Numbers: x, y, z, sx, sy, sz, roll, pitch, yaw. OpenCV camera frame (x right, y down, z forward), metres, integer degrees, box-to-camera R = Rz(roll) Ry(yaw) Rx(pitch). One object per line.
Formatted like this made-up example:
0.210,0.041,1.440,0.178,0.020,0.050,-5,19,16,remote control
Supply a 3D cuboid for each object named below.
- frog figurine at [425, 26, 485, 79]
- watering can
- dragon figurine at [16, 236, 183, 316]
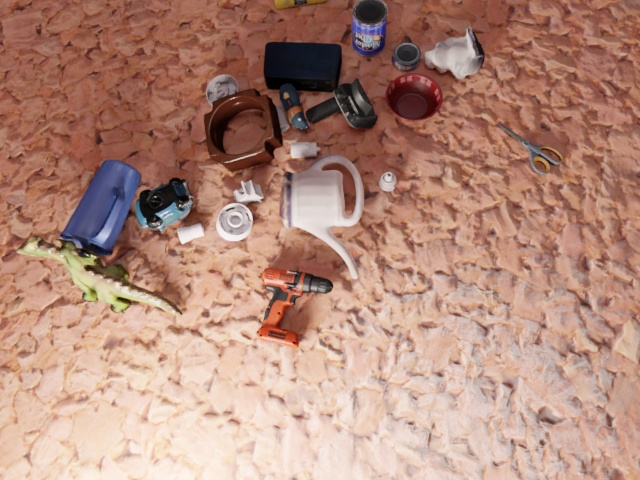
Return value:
0.397,-0.534,1.520,0.158,0.123,0.139,-23,76,33,frog figurine
0.004,-0.068,1.343,0.224,0.102,0.354,-1,69,4,watering can
-0.541,0.079,1.251,0.411,0.238,0.124,16,68,11,dragon figurine
